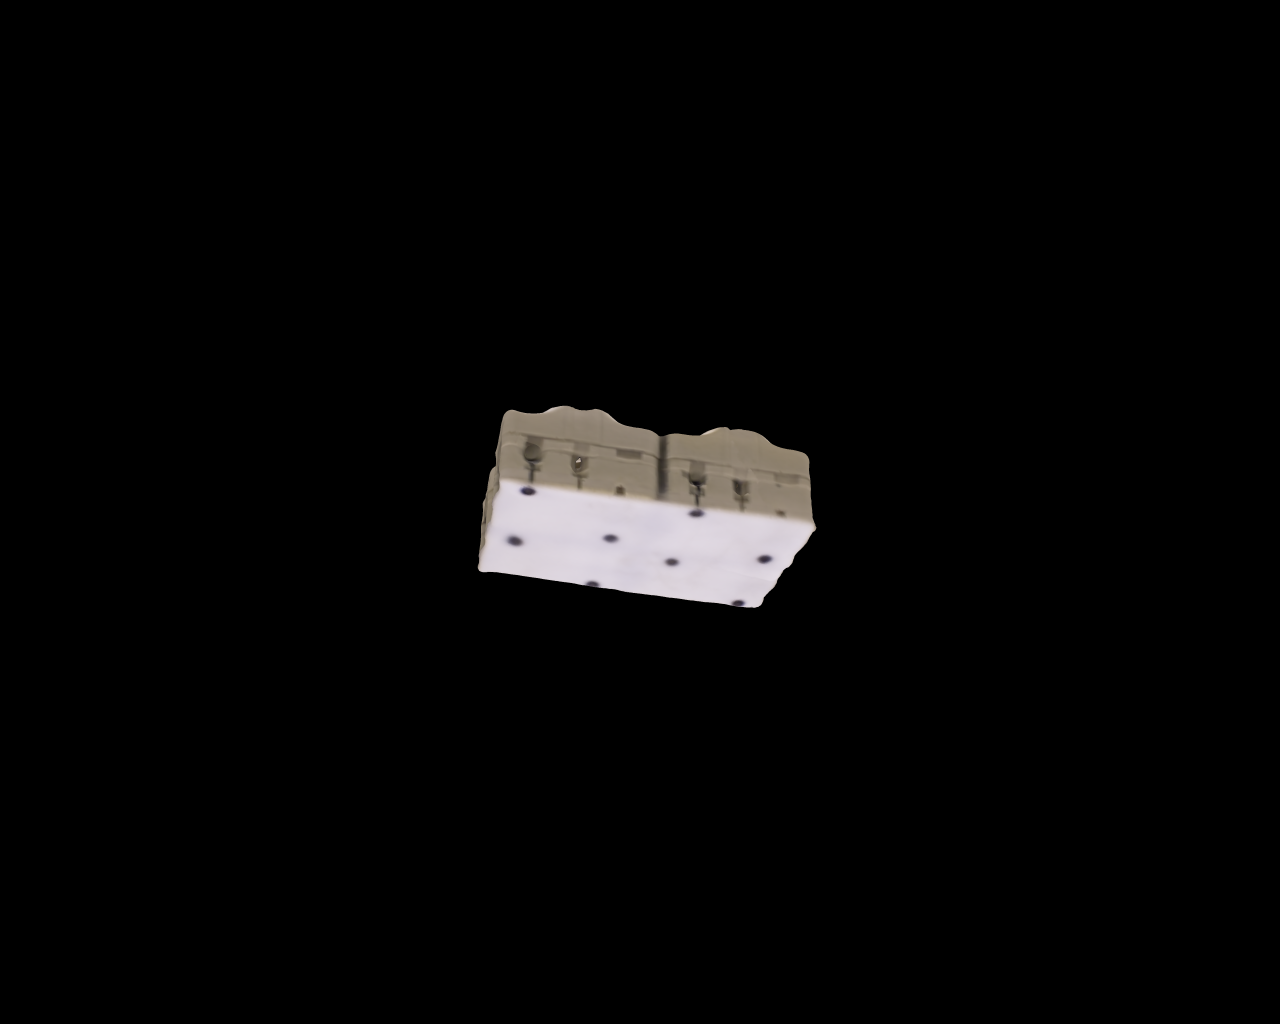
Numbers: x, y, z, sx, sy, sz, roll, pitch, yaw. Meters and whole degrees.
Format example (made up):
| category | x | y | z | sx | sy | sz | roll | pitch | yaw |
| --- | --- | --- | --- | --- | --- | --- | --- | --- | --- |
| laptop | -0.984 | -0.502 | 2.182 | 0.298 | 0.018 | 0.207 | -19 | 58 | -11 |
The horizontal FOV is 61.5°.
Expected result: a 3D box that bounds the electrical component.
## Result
| category | x | y | z | sx | sy | sz | roll | pitch | yaw |
| --- | --- | --- | --- | --- | --- | --- | --- | --- | --- |
| electrical component | 0.001 | -0.003 | 0.650 | 0.186 | 0.060 | 0.105 | 8 | -35 | -11 |
